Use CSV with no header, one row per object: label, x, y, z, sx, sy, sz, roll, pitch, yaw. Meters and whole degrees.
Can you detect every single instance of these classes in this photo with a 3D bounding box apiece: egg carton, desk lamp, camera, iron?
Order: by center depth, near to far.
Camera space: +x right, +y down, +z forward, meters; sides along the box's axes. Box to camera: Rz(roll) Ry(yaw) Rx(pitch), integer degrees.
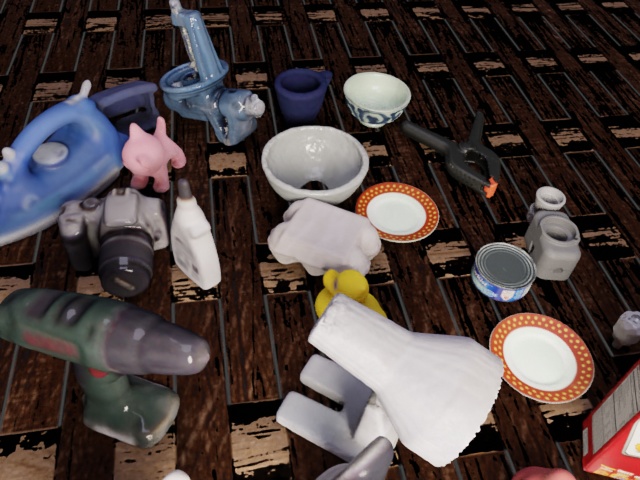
desk lamp,0.060,0.152,0.584,0.202,0.214,0.118,22,50,16
camera,-0.278,0.003,0.770,0.143,0.101,0.136,-6,49,-9
egg carton,0.007,0.003,0.812,0.150,0.069,0.107,19,50,13
iron,-0.401,-0.121,0.845,0.118,0.141,0.259,21,50,14

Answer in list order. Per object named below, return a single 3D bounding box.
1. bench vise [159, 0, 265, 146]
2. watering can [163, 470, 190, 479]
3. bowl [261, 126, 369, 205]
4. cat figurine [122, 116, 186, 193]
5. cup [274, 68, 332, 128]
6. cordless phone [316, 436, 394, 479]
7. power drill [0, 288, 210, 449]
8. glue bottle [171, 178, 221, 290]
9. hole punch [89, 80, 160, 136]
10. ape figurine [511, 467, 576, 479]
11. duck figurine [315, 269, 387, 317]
bench vise,-0.178,-0.283,0.955,0.207,0.220,0.121,14,49,9
watering can,-0.170,0.270,0.474,0.101,0.194,0.173,8,48,4
bowl,-0.009,-0.103,0.903,0.167,0.075,0.167,2,48,-2
cat figurine,-0.263,-0.138,0.887,0.067,0.118,0.128,10,48,5
cup,-0.026,-0.247,1.018,0.118,0.095,0.091,-34,58,-29
cordless phone,0.004,0.247,0.513,0.094,0.185,0.148,36,55,25
power drill,-0.208,0.130,0.588,0.229,0.208,0.076,16,49,10
glue bottle,-0.166,-0.013,0.744,0.037,0.173,0.078,-35,58,-30
hole punch,-0.341,-0.241,0.992,0.109,0.091,0.100,-28,55,-26
ape figurine,0.231,0.262,0.580,0.078,0.092,0.076,2,48,-2
duck figurine,0.043,0.077,0.736,0.104,0.086,0.078,32,54,23
